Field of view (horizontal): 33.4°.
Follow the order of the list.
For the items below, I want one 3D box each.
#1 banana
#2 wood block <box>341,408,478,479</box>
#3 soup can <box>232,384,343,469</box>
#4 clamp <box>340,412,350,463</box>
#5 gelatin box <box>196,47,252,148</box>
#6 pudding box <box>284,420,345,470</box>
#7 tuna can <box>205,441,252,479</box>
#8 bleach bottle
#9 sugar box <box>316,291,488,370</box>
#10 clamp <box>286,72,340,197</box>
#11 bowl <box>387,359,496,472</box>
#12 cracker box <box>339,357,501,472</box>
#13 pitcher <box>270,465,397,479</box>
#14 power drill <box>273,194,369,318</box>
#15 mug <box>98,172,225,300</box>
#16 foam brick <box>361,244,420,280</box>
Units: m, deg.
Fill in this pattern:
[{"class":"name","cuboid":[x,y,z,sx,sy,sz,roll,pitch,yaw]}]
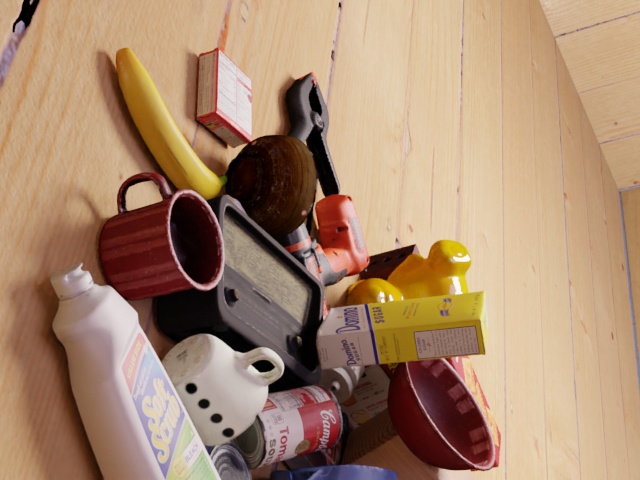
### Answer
[{"class":"banana","cuboid":[-0.150,-0.100,1.066,0.197,0.037,0.069,57,12,-39]},{"class":"wood block","cuboid":[0.126,0.295,1.226,0.206,0.091,0.090,50,21,-9]},{"class":"soup can","cuboid":[-0.037,0.187,1.072,0.102,0.069,0.068,-6,82,-41]},{"class":"clamp","cuboid":[0.043,0.329,1.250,0.164,0.036,0.210,55,29,-33]},{"class":"gelatin box","cuboid":[-0.107,-0.159,1.195,0.073,0.030,0.089,38,43,-53]},{"class":"pudding box","cuboid":[-0.013,0.215,1.187,0.113,0.039,0.090,55,31,-39]},{"class":"tuna can","cuboid":[-0.097,0.232,1.000,0.086,0.034,0.086,43,40,-51]},{"class":"bleach bottle","cuboid":[-0.160,0.140,0.881,0.251,0.068,0.102,67,25,-14]},{"class":"sugar box","cuboid":[0.089,0.096,1.139,0.093,0.176,0.048,-56,139,-70]},{"class":"clamp","cuboid":[-0.009,-0.138,1.384,0.120,0.039,0.171,51,34,-44]},{"class":"bowl","cuboid":[0.123,0.193,1.170,0.162,0.055,0.162,43,23,-24]},{"class":"cracker box","cuboid":[0.113,0.197,1.318,0.213,0.164,0.072,65,23,-25]},{"class":"pitcher","cuboid":[0.019,0.355,1.081,0.149,0.145,0.243,8,68,-19]},{"class":"power drill","cuboid":[-0.008,0.002,1.292,0.187,0.057,0.184,-35,113,-62]},{"class":"mug","cuboid":[-0.148,-0.003,0.957,0.093,0.082,0.117,-39,113,-64]},{"class":"foam brick","cuboid":[0.104,0.047,1.486,0.051,0.078,0.053,64,26,-22]}]
